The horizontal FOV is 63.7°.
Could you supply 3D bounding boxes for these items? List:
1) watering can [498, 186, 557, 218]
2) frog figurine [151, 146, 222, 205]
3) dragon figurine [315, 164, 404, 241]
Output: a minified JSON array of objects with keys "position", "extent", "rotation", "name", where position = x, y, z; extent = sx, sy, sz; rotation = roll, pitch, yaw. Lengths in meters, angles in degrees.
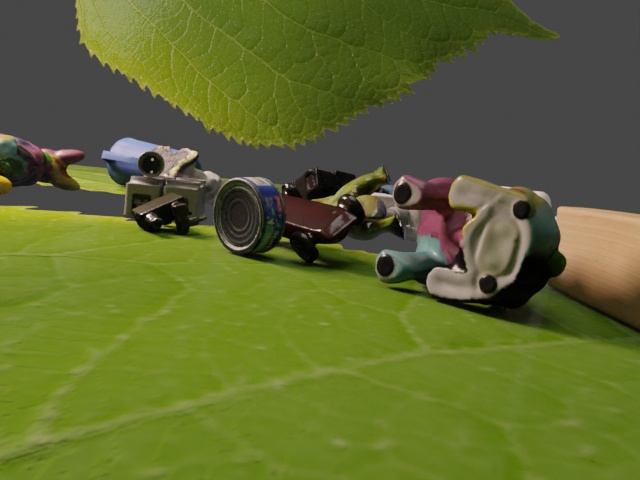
[{"position":[0.283,-0.029,0.782],"extent":[0.225,0.103,0.349],"rotation":[8,7,22],"name":"watering can"},{"position":[-0.268,-0.105,1.043],"extent":[0.137,0.125,0.156],"rotation":[-9,-37,17],"name":"frog figurine"},{"position":[0.002,-0.041,0.807],"extent":[0.242,0.122,0.412],"rotation":[-10,2,13],"name":"dragon figurine"}]
